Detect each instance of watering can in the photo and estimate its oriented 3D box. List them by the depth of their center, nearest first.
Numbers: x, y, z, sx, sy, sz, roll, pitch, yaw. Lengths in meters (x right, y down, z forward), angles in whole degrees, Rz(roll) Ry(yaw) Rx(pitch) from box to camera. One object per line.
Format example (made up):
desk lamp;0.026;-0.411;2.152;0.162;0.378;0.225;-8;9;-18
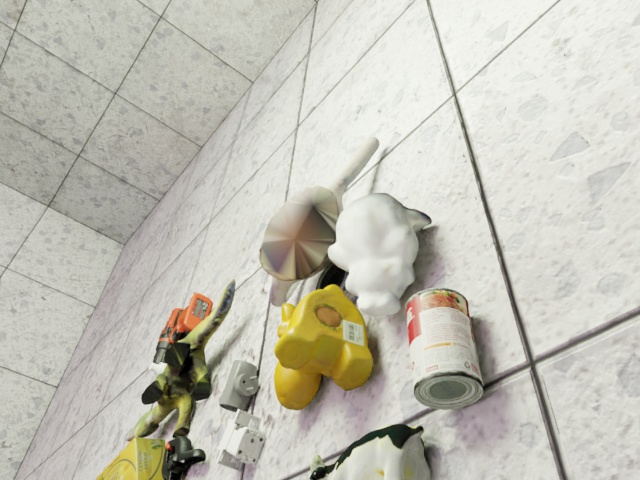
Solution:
watering can;0.003;-0.043;0.849;0.348;0.104;0.223;-61;-7;-2

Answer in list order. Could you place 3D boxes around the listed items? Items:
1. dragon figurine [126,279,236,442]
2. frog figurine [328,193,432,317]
dragon figurine;-0.290;0.258;1.104;0.413;0.121;0.243;-60;16;-8
frog figurine;0.067;0.020;0.684;0.137;0.120;0.163;-5;42;38
